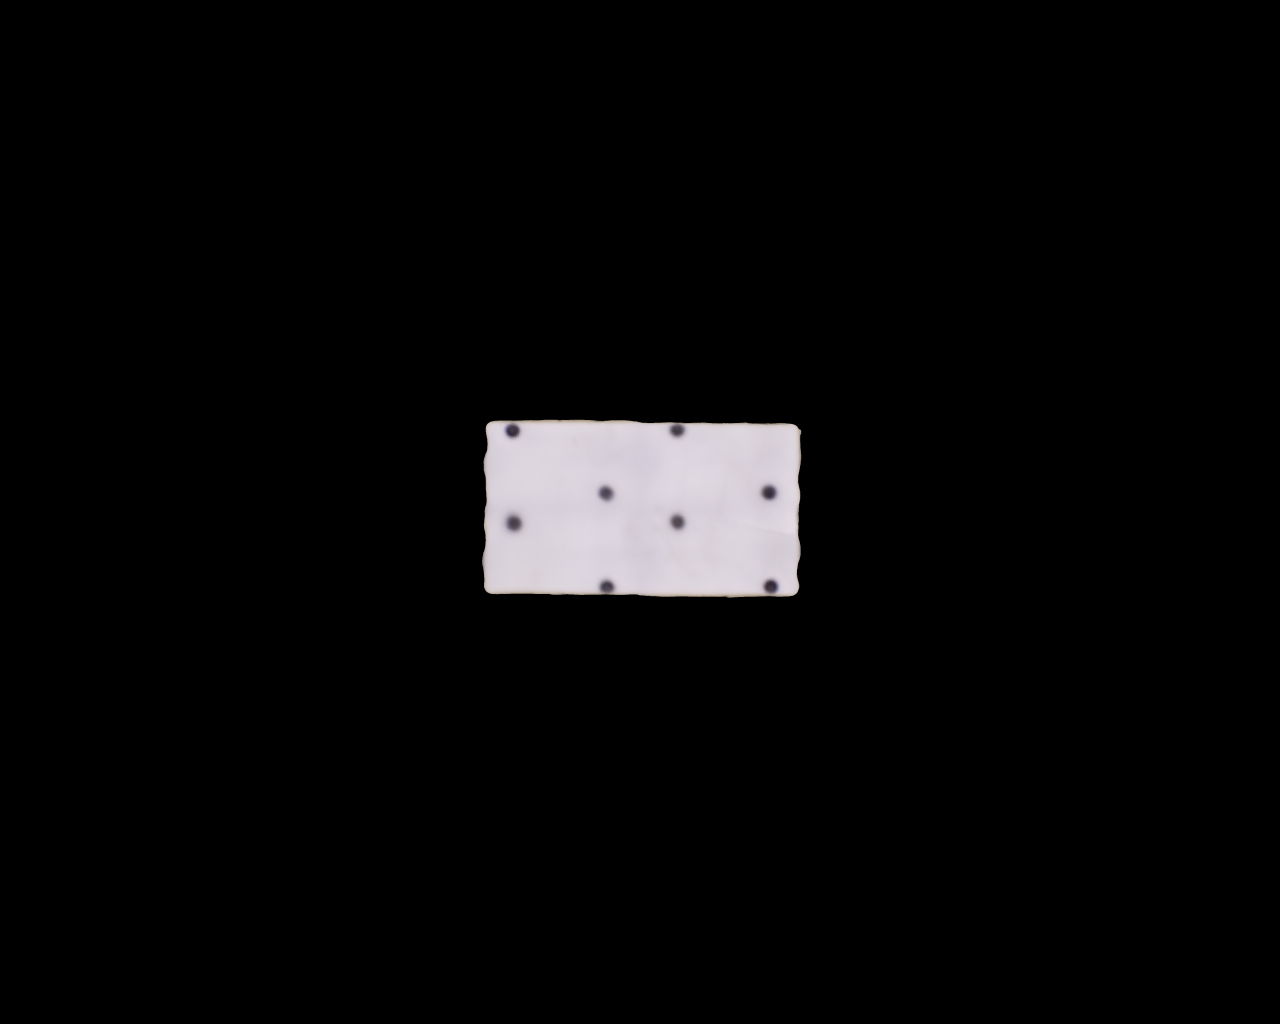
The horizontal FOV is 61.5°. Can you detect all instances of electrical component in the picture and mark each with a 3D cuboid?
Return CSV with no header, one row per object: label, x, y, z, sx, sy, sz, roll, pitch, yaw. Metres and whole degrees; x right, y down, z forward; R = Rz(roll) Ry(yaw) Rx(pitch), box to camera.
electrical component,0.001,-0.003,0.650,0.186,0.105,0.060,0,0,0
